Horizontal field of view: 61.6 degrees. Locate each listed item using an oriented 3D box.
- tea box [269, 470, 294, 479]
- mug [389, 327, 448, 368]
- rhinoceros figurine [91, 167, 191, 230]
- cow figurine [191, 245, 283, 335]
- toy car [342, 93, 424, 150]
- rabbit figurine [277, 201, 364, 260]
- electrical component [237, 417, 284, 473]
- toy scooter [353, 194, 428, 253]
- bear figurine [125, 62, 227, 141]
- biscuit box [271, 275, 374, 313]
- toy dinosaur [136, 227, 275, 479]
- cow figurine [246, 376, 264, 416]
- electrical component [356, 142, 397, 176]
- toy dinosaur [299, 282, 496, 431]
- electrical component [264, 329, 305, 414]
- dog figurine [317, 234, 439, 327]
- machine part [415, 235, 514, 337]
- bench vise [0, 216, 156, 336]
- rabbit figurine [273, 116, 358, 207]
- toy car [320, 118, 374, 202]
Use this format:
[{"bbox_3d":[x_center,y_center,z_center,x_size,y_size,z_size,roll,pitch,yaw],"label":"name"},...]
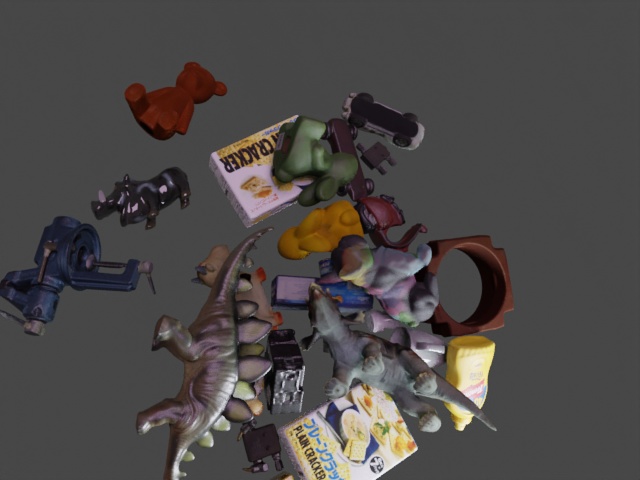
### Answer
[{"bbox_3d":[-0.106,0.487,0.923,0.170,0.068,0.098,-23,80,-20],"label":"tea box"},{"bbox_3d":[0.210,0.219,1.081,0.107,0.109,0.081,13,65,-25],"label":"mug"},{"bbox_3d":[-0.341,-0.083,1.035,0.190,0.073,0.112,-27,83,-22],"label":"rhinoceros figurine"},{"bbox_3d":[-0.163,0.099,1.021,0.127,0.085,0.195,-15,70,-29],"label":"cow figurine"},{"bbox_3d":[0.145,-0.274,1.243,0.202,0.056,0.073,22,75,-7],"label":"toy car"},{"bbox_3d":[-0.002,-0.003,1.078,0.173,0.162,0.121,-18,90,-2],"label":"rabbit figurine"},{"bbox_3d":[-0.110,0.371,0.971,0.078,0.045,0.102,-7,75,-16],"label":"electrical component"},{"bbox_3d":[0.156,-0.027,1.150,0.135,0.075,0.183,-32,95,-16],"label":"toy scooter"},{"bbox_3d":[-0.283,-0.295,1.092,0.120,0.132,0.196,42,73,-1],"label":"bear figurine"},{"bbox_3d":[0.005,0.110,1.077,0.203,0.063,0.059,5,71,-15],"label":"biscuit box"},{"bbox_3d":[-0.184,0.189,0.906,0.198,0.105,0.471,14,80,-17],"label":"toy dinosaur"},{"bbox_3d":[-0.156,0.243,0.989,0.167,0.068,0.098,40,63,0],"label":"cow figurine"},{"bbox_3d":[0.128,-0.194,1.230,0.094,0.021,0.063,46,67,3],"label":"electrical component"},{"bbox_3d":[0.119,0.225,0.976,0.405,0.192,0.131,31,107,-15],"label":"toy dinosaur"},{"bbox_3d":[-0.068,0.246,0.975,0.058,0.134,0.115,1,30,-13],"label":"electrical component"},{"bbox_3d":[0.108,0.081,1.017,0.219,0.108,0.191,-6,86,-33],"label":"dog figurine"},{"bbox_3d":[0.297,0.095,1.135,0.201,0.087,0.201,-7,87,-20],"label":"machine part"},{"bbox_3d":[-0.416,0.062,0.933,0.241,0.128,0.224,3,52,4],"label":"bench vise"},{"bbox_3d":[0.003,-0.148,1.061,0.170,0.121,0.159,17,74,-27],"label":"rabbit figurine"},{"bbox_3d":[0.056,-0.175,1.187,0.089,0.053,0.202,-6,75,-38],"label":"toy car"}]
